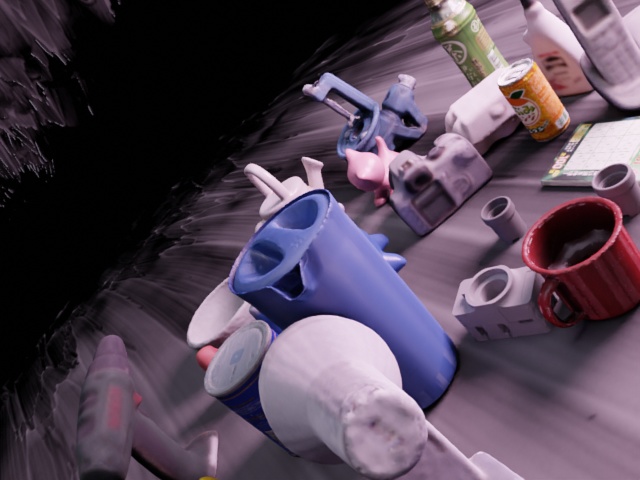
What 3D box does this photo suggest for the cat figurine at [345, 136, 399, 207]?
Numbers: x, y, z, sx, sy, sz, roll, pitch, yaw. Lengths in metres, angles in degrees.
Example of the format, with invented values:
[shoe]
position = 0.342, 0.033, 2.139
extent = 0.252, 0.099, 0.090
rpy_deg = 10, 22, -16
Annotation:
[cat figurine]
position = 0.093, -0.123, 0.973
extent = 0.067, 0.118, 0.128
rpy_deg = -17, 36, 47

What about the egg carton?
[egg carton]
position = 0.265, -0.198, 0.880
extent = 0.150, 0.069, 0.107
rpy_deg = -38, 25, 15

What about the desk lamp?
[desk lamp]
position = 0.063, 0.160, 0.441
extent = 0.118, 0.214, 0.202
rpy_deg = -50, 24, -11

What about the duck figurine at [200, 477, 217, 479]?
[duck figurine]
position = -0.159, 0.328, 0.685
extent = 0.077, 0.086, 0.104
rpy_deg = -25, 31, 37

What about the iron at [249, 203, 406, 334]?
[iron]
position = -0.013, 0.072, 0.797
extent = 0.258, 0.142, 0.118
rpy_deg = -42, 24, 5

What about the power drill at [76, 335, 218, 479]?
[power drill]
position = -0.238, 0.255, 0.777
extent = 0.075, 0.209, 0.229
rpy_deg = -39, 24, 12

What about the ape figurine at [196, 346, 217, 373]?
[ape figurine]
position = -0.149, 0.195, 0.878
extent = 0.077, 0.092, 0.076
rpy_deg = -37, 25, 16

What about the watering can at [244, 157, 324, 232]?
[watering can]
position = -0.058, -0.074, 1.041
extent = 0.100, 0.194, 0.173
rpy_deg = -11, 41, 52

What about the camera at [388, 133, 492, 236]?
[camera]
position = 0.156, -0.101, 0.858
extent = 0.143, 0.101, 0.136
rpy_deg = -42, 24, 7

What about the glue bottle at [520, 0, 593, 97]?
[glue bottle]
position = 0.318, -0.276, 0.791
extent = 0.037, 0.173, 0.078
rpy_deg = -54, 25, -19

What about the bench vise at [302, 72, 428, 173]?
[bench vise]
position = 0.078, -0.242, 1.063
extent = 0.121, 0.220, 0.208
rpy_deg = -2, 48, 57

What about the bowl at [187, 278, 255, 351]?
[bowl]
position = -0.148, 0.135, 0.995
extent = 0.167, 0.075, 0.167
rpy_deg = -35, 25, 20

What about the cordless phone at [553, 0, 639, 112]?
[cordless phone]
position = 0.367, -0.260, 0.672
extent = 0.147, 0.185, 0.094
rpy_deg = -39, 24, 12
